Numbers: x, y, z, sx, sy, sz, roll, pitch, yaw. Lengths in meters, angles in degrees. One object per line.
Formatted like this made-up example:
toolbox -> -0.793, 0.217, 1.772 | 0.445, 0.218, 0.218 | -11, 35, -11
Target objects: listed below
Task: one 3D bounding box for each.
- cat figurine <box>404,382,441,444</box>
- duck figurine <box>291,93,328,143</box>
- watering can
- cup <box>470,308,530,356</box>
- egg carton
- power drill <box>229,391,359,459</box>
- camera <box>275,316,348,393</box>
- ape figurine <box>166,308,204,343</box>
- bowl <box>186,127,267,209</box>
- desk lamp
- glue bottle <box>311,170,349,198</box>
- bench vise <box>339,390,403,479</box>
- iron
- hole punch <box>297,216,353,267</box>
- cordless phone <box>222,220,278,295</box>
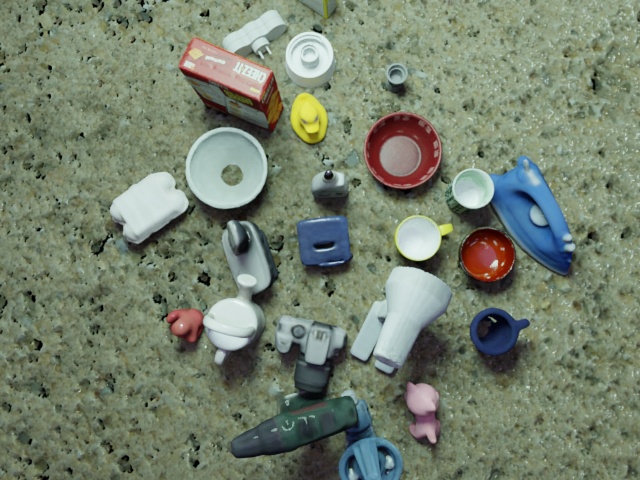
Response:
cat figurine -> 0.203, 0.332, 1.114 | 0.067, 0.118, 0.128 | -12, 85, 0
duck figurine -> -0.024, -0.259, 1.185 | 0.077, 0.086, 0.104 | -14, 85, 0
watering can -> -0.167, 0.153, 1.096 | 0.101, 0.194, 0.173 | -3, 85, 1
cup -> 0.347, 0.176, 1.137 | 0.117, 0.095, 0.092 | -16, 85, 0
egg carton -> -0.352, -0.069, 1.181 | 0.150, 0.069, 0.107 | -37, 85, -2
power drill -> -0.043, 0.341, 1.071 | 0.229, 0.208, 0.075 | -17, 85, 0
camera -> -0.025, 0.228, 1.135 | 0.143, 0.101, 0.137 | 11, 85, 2
ape figurine -> -0.272, 0.172, 1.147 | 0.076, 0.092, 0.078 | -27, 85, -1
bowl -> -0.187, -0.142, 1.182 | 0.167, 0.075, 0.167 | 0, 85, 1
desk lamp -> 0.150, 0.158, 1.082 | 0.118, 0.213, 0.203 | 26, 86, 3
glue bottle -> 0.019, -0.115, 1.128 | 0.078, 0.173, 0.037 | 0, 85, 1
bench vise -> 0.073, 0.395, 1.059 | 0.121, 0.220, 0.207 | -36, 85, -2
iron -> 0.443, -0.046, 1.131 | 0.118, 0.141, 0.258 | -31, 85, -2
hole punch -> 0.011, 0.004, 1.158 | 0.108, 0.091, 0.101 | -7, 85, 0
cordless phone -> -0.146, 0.032, 1.111 | 0.094, 0.185, 0.147 | -23, 85, -1
